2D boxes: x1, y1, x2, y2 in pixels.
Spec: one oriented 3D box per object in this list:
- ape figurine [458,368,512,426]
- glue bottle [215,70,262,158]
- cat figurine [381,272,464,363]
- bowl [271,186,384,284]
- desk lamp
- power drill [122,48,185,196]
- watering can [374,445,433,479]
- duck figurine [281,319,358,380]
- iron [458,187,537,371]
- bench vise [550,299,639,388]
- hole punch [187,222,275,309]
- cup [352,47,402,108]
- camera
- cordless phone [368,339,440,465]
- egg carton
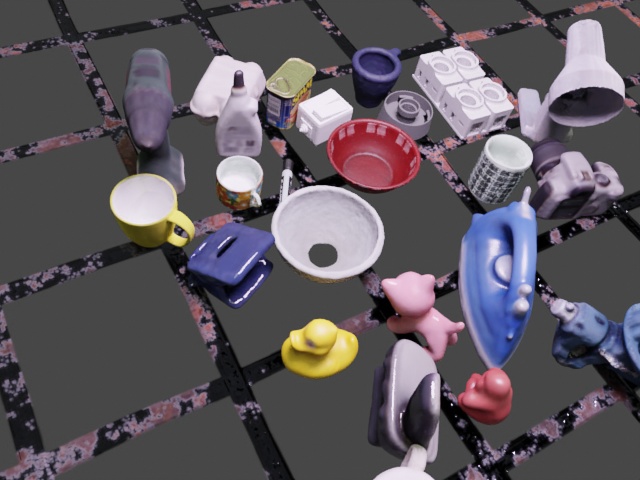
[{"bbox_3d":[0.225,0.200,0.756,0.078,0.092,0.076,-12,59,-17],"label":"ape figurine"},{"bbox_3d":[-0.130,-0.202,0.918,0.078,0.173,0.037,0,56,-9],"label":"glue bottle"},{"bbox_3d":[0.143,0.096,0.797,0.127,0.118,0.067,37,58,15],"label":"cat figurine"},{"bbox_3d":[0.008,0.003,0.863,0.167,0.075,0.167,5,56,-6],"label":"bowl"},{"bbox_3d":[0.449,-0.271,1.039,0.118,0.213,0.203,9,55,-3],"label":"desk lamp"},{"bbox_3d":[-0.246,-0.161,0.850,0.076,0.208,0.229,-5,57,-13],"label":"power drill"},{"bbox_3d":[0.088,0.302,0.601,0.101,0.194,0.173,1,56,-8],"label":"watering can"},{"bbox_3d":[0.003,0.137,0.765,0.105,0.086,0.077,-3,57,-11],"label":"duck figurine"},{"bbox_3d":[0.279,0.051,0.836,0.118,0.141,0.258,12,55,-1],"label":"iron"},{"bbox_3d":[0.424,0.129,0.760,0.207,0.220,0.121,8,55,-4],"label":"bench vise"},{"bbox_3d":[-0.128,0.027,0.814,0.101,0.091,0.109,31,57,12],"label":"hole punch"},{"bbox_3d":[0.106,-0.304,1.075,0.091,0.095,0.118,37,58,15],"label":"cup"},{"bbox_3d":[0.436,-0.117,1.001,0.143,0.101,0.136,-4,57,-12],"label":"camera"},{"bbox_3d":[0.122,0.180,0.695,0.094,0.185,0.147,8,55,-4],"label":"cordless phone"},{"bbox_3d":[-0.160,-0.261,1.017,0.107,0.069,0.150,15,55,1],"label":"egg carton"}]
